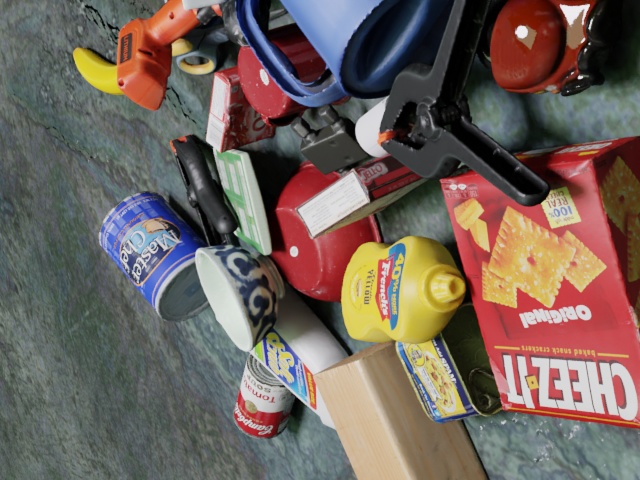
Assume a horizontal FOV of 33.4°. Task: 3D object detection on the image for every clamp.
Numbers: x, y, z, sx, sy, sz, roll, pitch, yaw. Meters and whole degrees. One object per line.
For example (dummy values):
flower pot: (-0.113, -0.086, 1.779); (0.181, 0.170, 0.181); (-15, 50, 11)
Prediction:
clamp: (-0.133, -0.053, 1.244); (0.171, 0.039, 0.120); (65, 158, 12)
clamp: (0.101, -0.088, 0.822); (0.210, 0.036, 0.164); (-30, 76, 68)

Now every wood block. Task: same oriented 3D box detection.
wood block: (0.087, 0.206, 1.067); (0.091, 0.090, 0.206); (-27, 86, 55)

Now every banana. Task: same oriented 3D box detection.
banana: (-0.259, -0.218, 1.352); (0.198, 0.037, 0.069); (4, 93, 51)

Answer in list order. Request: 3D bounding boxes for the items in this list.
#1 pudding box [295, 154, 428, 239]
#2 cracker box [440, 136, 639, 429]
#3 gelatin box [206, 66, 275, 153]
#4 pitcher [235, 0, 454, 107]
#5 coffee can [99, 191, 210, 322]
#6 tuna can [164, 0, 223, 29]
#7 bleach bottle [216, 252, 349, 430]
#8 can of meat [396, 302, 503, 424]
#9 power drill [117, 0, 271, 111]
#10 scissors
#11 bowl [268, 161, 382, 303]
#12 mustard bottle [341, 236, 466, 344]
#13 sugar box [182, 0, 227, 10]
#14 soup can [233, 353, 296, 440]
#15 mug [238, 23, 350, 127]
pudding box: (0.043, -0.046, 0.987); (0.114, 0.089, 0.039); (-35, 80, 55)
cracker box: (0.194, 0.035, 0.843); (0.164, 0.072, 0.214); (-3, 107, 54)
gelatin box: (-0.077, -0.141, 1.112); (0.030, 0.073, 0.089); (42, 137, 31)
pitcher: (0.001, -0.236, 0.897); (0.243, 0.149, 0.145); (53, 146, 26)
coffee can: (-0.197, 0.020, 1.335); (0.140, 0.102, 0.103); (44, 139, 31)
tuna can: (-0.134, -0.269, 1.152); (0.086, 0.033, 0.086); (30, 131, 42)
bleach bottle: (-0.016, 0.126, 1.187); (0.251, 0.067, 0.103); (41, 138, 30)
can of meat: (0.125, 0.118, 0.996); (0.084, 0.057, 0.102); (-31, 83, 57)
power drill: (-0.119, -0.209, 1.033); (0.188, 0.057, 0.184); (-35, 39, 28)
scissors: (-0.101, -0.210, 1.141); (0.202, 0.096, 0.016); (-1, 69, 28)
bowl: (-0.007, 0.001, 1.112); (0.162, 0.055, 0.162); (31, 132, 42)
mustard bottle: (0.079, 0.046, 0.967); (0.192, 0.058, 0.096); (169, 111, -69)
sugar box: (-0.118, -0.283, 0.953); (0.176, 0.048, 0.093); (-113, 11, -52)
soup can: (-0.062, 0.180, 1.274); (0.069, 0.068, 0.102); (45, 139, 29)
mug: (-0.027, -0.156, 1.028); (0.093, 0.081, 0.117); (49, 142, 25)
